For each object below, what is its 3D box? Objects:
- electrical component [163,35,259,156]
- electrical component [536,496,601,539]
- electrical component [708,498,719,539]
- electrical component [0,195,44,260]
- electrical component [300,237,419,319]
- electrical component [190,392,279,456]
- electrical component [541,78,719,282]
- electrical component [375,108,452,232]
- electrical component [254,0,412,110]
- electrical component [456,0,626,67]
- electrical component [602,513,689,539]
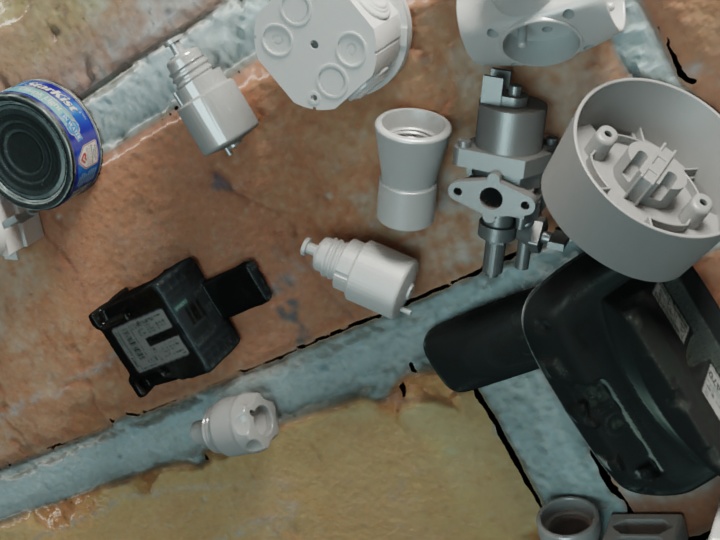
[{"bbox_3d":[-0.095,-0.107,0.659,0.040,0.040,0.078,-24,103,32],"label":"electrical component"},{"bbox_3d":[0.137,0.176,0.695,0.040,0.040,0.046,-1,119,25],"label":"electrical component"},{"bbox_3d":[0.228,0.169,0.607,0.056,0.109,0.108,9,118,24],"label":"electrical component"},{"bbox_3d":[-0.261,-0.034,0.763,0.048,0.055,0.066,4,116,23],"label":"electrical component"},{"bbox_3d":[0.000,0.000,0.669,0.078,0.040,0.040,24,122,13],"label":"electrical component"},{"bbox_3d":[-0.093,0.111,0.766,0.062,0.043,0.043,-15,107,32],"label":"electrical component"},{"bbox_3d":[0.145,-0.045,0.548,0.099,0.099,0.064,35,130,5],"label":"electrical component"},{"bbox_3d":[0.029,-0.056,0.628,0.044,0.044,0.065,16,125,17],"label":"electrical component"},{"bbox_3d":[-0.015,-0.132,0.603,0.080,0.051,0.080,11,118,20],"label":"electrical component"},{"bbox_3d":[0.085,-0.141,0.541,0.077,0.079,0.044,-9,66,28],"label":"electrical component"},{"bbox_3d":[0.177,0.205,0.663,0.047,0.083,0.075,-7,111,28],"label":"electrical component"}]
